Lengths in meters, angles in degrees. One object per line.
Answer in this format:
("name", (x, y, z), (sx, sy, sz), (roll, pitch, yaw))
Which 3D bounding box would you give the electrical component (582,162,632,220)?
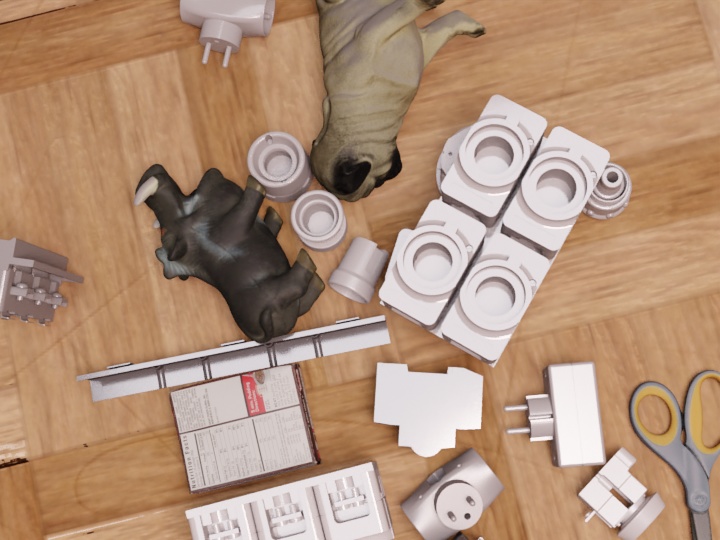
("electrical component", (0.209, -0.071, 0.910), (0.048, 0.062, 0.048), (-1, 81, 4))

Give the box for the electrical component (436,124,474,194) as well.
("electrical component", (0.106, -0.086, 0.925), (0.080, 0.051, 0.080), (-1, 81, 3))

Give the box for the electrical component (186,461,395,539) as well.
("electrical component", (-0.053, 0.203, 0.866), (0.150, 0.089, 0.061), (-15, 80, 1))

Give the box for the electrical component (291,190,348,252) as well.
("electrical component", (-0.034, -0.041, 0.923), (0.045, 0.055, 0.045), (-1, 80, 3))

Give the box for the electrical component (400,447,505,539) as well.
("electrical component", (0.077, 0.186, 0.867), (0.077, 0.079, 0.043), (-38, 92, -3))

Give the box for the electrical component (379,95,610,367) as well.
("electrical component", (0.106, -0.032, 0.850), (0.105, 0.060, 0.186), (29, 85, 9))

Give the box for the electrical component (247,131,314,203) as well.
("electrical component", (-0.070, -0.091, 0.938), (0.055, 0.047, 0.055), (-1, 81, 3))

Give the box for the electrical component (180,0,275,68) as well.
("electrical component", (-0.122, -0.220, 0.965), (0.077, 0.043, 0.079), (11, 81, 5))

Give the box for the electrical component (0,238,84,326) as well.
("electrical component", (-0.290, 0.010, 0.897), (0.079, 0.121, 0.063), (8, 84, 5))

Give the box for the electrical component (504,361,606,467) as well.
("electrical component", (0.157, 0.121, 0.889), (0.076, 0.047, 0.083), (-5, 80, 3))

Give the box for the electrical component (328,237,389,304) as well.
("electrical component", (0.000, 0.000, 0.923), (0.040, 0.040, 0.046), (26, 77, 7))

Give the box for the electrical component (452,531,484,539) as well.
("electrical component", (0.132, 0.288, 0.833), (0.186, 0.105, 0.060), (44, 85, 9))

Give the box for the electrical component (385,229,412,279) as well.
("electrical component", (0.071, 0.003, 0.909), (0.089, 0.055, 0.050), (17, 82, 6))

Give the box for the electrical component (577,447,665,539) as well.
("electrical component", (0.213, 0.187, 0.876), (0.055, 0.048, 0.066), (43, 85, 17))
